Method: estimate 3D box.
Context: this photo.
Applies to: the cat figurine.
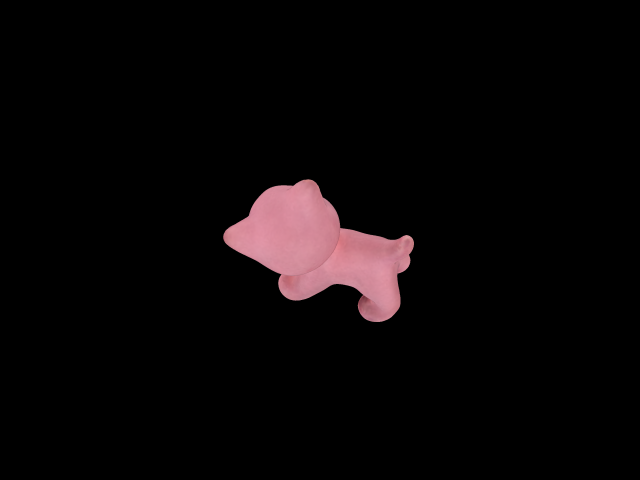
[{"bbox_3d":[0.004,0.001,0.400,0.127,0.118,0.067,11,66,5],"label":"cat figurine"}]
